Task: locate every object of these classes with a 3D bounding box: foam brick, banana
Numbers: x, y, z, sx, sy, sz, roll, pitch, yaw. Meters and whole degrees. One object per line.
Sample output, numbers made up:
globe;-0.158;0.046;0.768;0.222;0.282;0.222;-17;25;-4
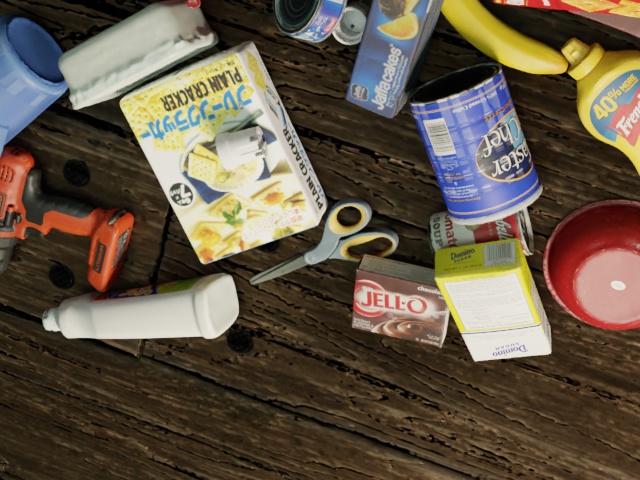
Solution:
foam brick;0.287;-0.239;1.039;0.078;0.051;0.053;22;117;4
banana;0.168;-0.232;1.085;0.070;0.037;0.197;-36;101;28

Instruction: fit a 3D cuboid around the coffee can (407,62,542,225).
coffee can;0.162;-0.101;1.113;0.103;0.102;0.140;-15;110;22

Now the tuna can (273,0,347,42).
tuna can;-0.011;-0.250;1.103;0.086;0.033;0.086;-9;79;50

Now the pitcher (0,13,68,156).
pitcher;-0.407;-0.146;1.241;0.243;0.145;0.149;-31;104;24

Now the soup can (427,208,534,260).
soup can;0.177;-0.007;1.172;0.102;0.068;0.068;-13;111;21

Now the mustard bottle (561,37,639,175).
mustard bottle;0.318;-0.134;1.076;0.191;0.058;0.096;42;118;-5

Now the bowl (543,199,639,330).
bowl;0.322;0.039;1.160;0.162;0.055;0.162;6;116;13

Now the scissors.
scissors;-0.008;0.002;1.257;0.202;0.016;0.096;-9;122;21

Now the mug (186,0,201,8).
mug;-0.139;-0.299;1.102;0.093;0.081;0.117;-12;114;0

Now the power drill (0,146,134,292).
power drill;-0.336;-0.006;1.331;0.187;0.057;0.185;23;119;5

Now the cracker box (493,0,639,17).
cracker box;0.274;-0.291;0.969;0.214;0.072;0.164;9;88;12

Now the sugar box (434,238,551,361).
sugar box;0.193;0.069;1.176;0.093;0.048;0.176;-8;144;19

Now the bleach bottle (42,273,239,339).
bleach bottle;-0.233;0.090;1.321;0.251;0.102;0.068;-7;101;19

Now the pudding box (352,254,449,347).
pudding box;0.095;0.070;1.242;0.113;0.039;0.090;11;130;10
